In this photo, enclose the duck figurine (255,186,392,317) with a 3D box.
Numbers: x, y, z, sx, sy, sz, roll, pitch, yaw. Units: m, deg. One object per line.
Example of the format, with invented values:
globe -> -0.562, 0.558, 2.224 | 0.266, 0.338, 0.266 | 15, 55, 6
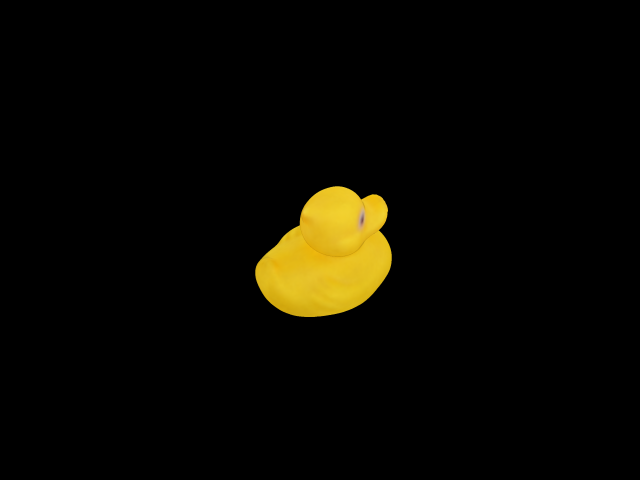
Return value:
duck figurine -> 0.004, 0.001, 0.400 | 0.105, 0.086, 0.077 | -21, 55, -15
